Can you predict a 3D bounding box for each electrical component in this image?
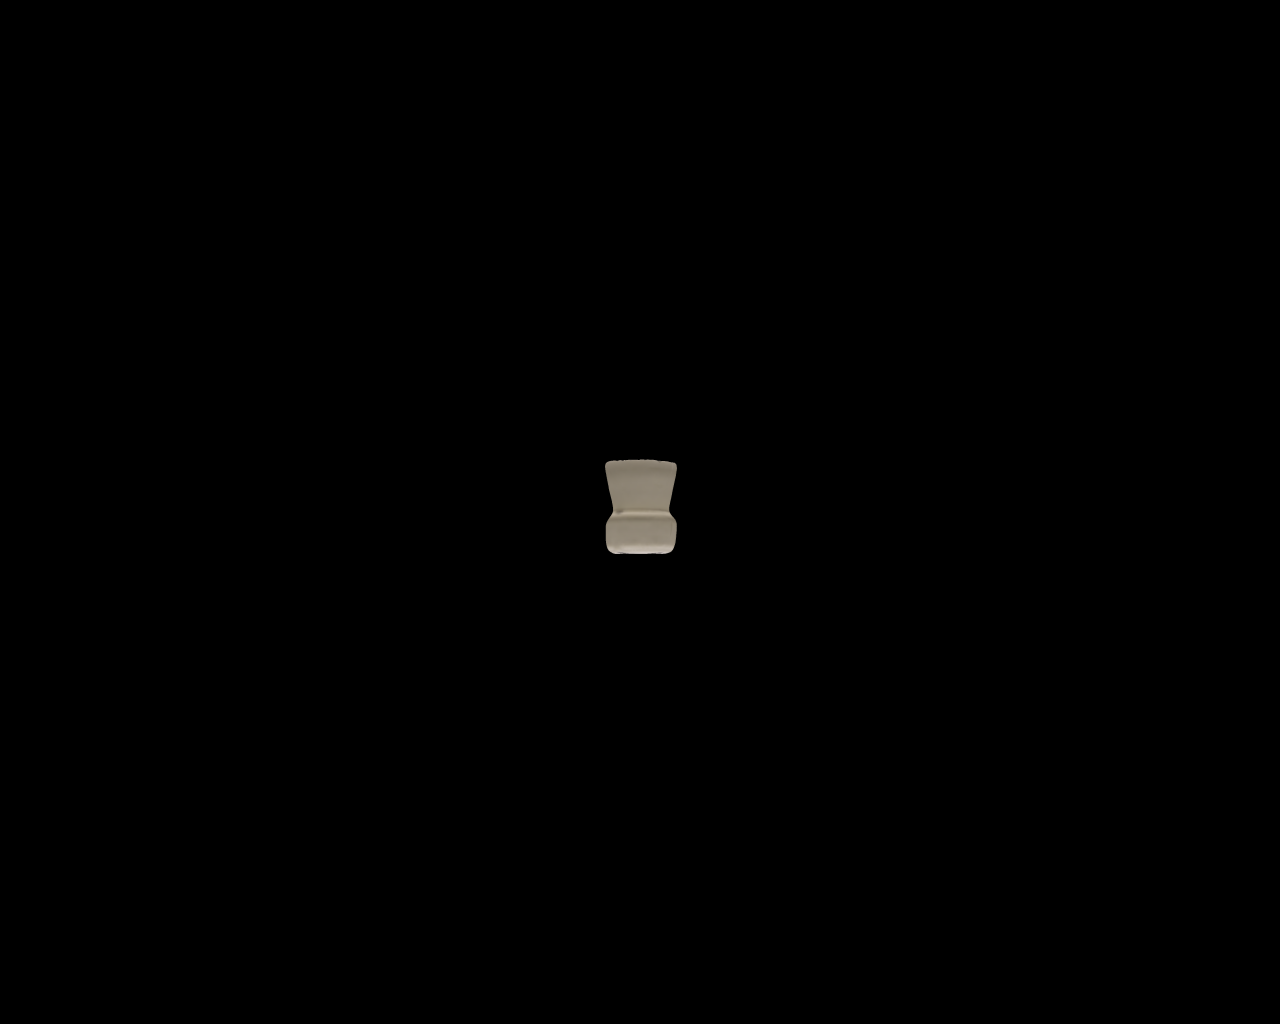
[{"bbox_3d":[0.001,-0.003,0.650,0.045,0.055,0.045,0,-4,0],"label":"electrical component"}]
